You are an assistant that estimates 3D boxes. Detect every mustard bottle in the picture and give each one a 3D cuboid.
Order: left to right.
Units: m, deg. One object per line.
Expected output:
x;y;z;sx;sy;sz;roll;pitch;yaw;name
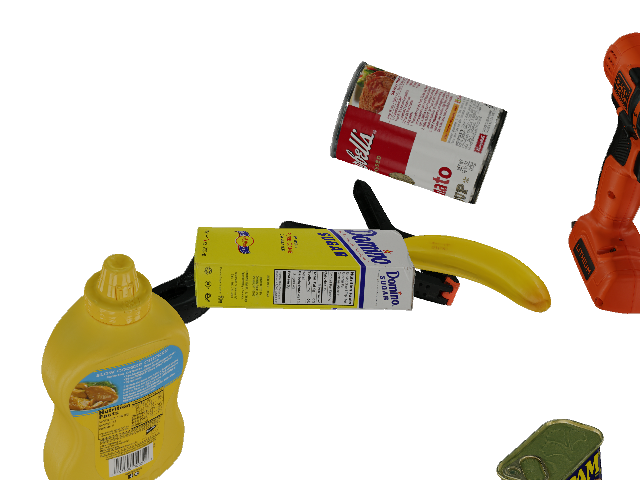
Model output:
-0.133;0.086;0.695;0.096;0.192;0.058;-17;46;-29;mustard bottle

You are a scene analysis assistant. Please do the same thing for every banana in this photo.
0.143;0.028;1.028;0.198;0.037;0.069;14;42;36;banana

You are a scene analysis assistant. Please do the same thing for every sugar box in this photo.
-0.015;0.022;0.885;0.176;0.048;0.093;-2;20;-4;sugar box

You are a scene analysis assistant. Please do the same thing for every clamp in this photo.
-0.126;0.052;1.150;0.120;0.039;0.171;-6;26;35;clamp
0.065;0.011;1.242;0.210;0.036;0.164;39;43;27;clamp

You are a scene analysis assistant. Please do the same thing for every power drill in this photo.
0.242;-0.039;0.798;0.057;0.188;0.184;3;35;-3;power drill

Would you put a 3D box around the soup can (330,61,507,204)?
0.066;-0.071;0.713;0.102;0.068;0.068;20;2;7;soup can

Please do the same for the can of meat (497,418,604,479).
0.199;0.215;0.909;0.058;0.084;0.101;12;30;42;can of meat
